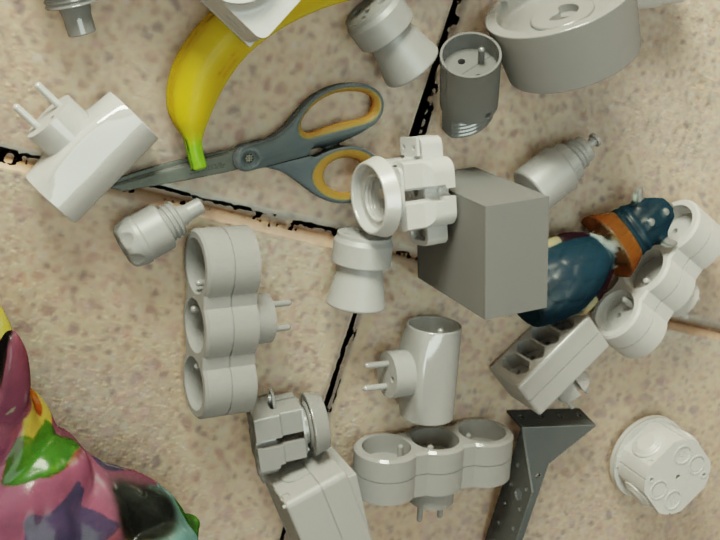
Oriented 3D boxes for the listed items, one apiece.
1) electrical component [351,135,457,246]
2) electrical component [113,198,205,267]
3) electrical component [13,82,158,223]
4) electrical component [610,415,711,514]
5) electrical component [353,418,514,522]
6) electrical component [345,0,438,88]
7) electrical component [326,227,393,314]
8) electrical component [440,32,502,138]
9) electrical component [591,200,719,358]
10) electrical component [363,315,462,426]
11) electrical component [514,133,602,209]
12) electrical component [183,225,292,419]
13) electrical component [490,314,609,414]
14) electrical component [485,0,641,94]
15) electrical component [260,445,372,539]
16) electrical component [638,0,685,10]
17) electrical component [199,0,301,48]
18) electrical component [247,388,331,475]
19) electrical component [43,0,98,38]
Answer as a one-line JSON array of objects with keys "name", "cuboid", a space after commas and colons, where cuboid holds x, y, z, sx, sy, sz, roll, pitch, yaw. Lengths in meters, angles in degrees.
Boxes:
[{"name": "electrical component", "cuboid": [0.030, -0.055, 0.768, 0.057, 0.058, 0.078, -10, 102, -27]}, {"name": "electrical component", "cuboid": [-0.134, -0.030, 0.730, 0.061, 0.035, 0.035, -31, 117, -16]}, {"name": "electrical component", "cuboid": [-0.183, -0.084, 0.684, 0.077, 0.043, 0.079, -47, 119, -5]}, {"name": "electrical component", "cuboid": [0.272, 0.177, 0.976, 0.080, 0.051, 0.080, -8, 109, -23]}, {"name": "electrical component", "cuboid": [0.059, 0.170, 0.873, 0.138, 0.052, 0.073, -5, 109, -24]}, {"name": "electrical component", "cuboid": [0.022, -0.162, 0.753, 0.045, 0.045, 0.055, -44, 118, -6]}, {"name": "electrical component", "cuboid": [0.000, 0.000, 0.796, 0.045, 0.045, 0.055, 0, 106, -25]}, {"name": "electrical component", "cuboid": [0.080, -0.129, 0.784, 0.043, 0.043, 0.081, -30, 151, -14]}, {"name": "electrical component", "cuboid": [0.264, 0.016, 0.919, 0.074, 0.052, 0.138, 34, 90, -30]}, {"name": "electrical component", "cuboid": [0.039, 0.080, 0.839, 0.079, 0.044, 0.077, -4, 108, -24]}, {"name": "electrical component", "cuboid": [0.157, -0.080, 0.846, 0.078, 0.040, 0.040, -38, 118, -10]}, {"name": "electrical component", "cuboid": [-0.083, 0.036, 0.764, 0.074, 0.052, 0.138, -5, 109, -28]}, {"name": "electrical component", "cuboid": [0.167, 0.085, 0.899, 0.083, 0.047, 0.075, -43, 117, -8]}, {"name": "electrical component", "cuboid": [0.151, -0.168, 0.779, 0.108, 0.108, 0.060, -31, 123, -13]}, {"name": "electrical component", "cuboid": [-0.028, 0.190, 0.834, 0.061, 0.062, 0.096, -26, 115, -15]}, {"name": "electrical component", "cuboid": [0.218, -0.223, 0.826, 0.081, 0.043, 0.043, -10, 110, -22]}, {"name": "electrical component", "cuboid": [-0.095, -0.238, 0.642, 0.186, 0.060, 0.105, 42, 86, -16]}, {"name": "electrical component", "cuboid": [-0.054, 0.119, 0.809, 0.055, 0.048, 0.066, -10, 110, -14]}, {"name": "electrical component", "cuboid": [-0.179, -0.175, 0.657, 0.043, 0.043, 0.062, -20, 115, -18]}]
